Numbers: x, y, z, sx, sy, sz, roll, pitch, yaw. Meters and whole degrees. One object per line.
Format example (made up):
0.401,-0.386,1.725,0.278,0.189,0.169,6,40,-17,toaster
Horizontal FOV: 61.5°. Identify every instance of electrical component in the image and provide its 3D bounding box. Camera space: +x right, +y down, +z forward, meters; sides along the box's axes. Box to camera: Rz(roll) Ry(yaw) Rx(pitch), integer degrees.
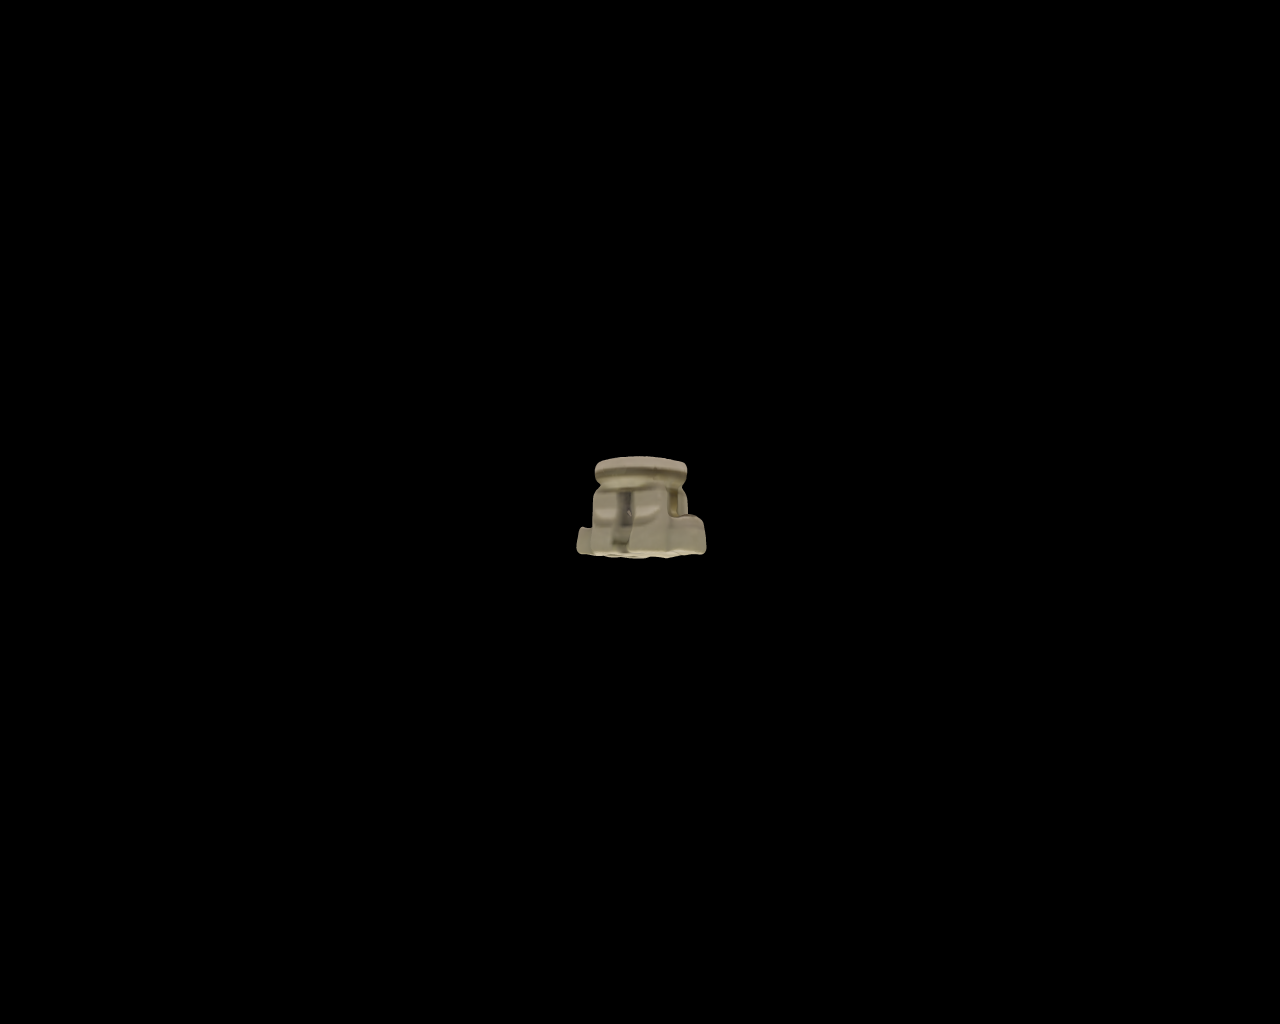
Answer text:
0.001,-0.003,0.650,0.078,0.057,0.058,-3,-7,26,electrical component
